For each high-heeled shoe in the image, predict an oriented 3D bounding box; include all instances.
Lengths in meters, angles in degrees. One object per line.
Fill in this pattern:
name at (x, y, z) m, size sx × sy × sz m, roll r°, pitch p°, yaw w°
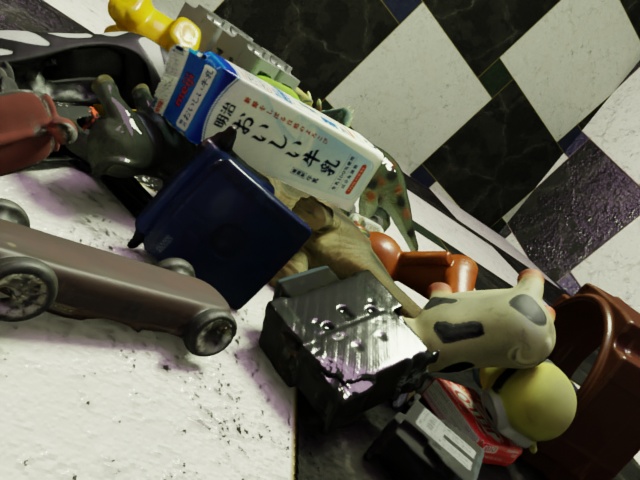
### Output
high-heeled shoe at (-0.257, -0.179, 0.605) m, size 0.249 × 0.086 × 0.145 m, roll 16°, pitch 37°, yaw -2°

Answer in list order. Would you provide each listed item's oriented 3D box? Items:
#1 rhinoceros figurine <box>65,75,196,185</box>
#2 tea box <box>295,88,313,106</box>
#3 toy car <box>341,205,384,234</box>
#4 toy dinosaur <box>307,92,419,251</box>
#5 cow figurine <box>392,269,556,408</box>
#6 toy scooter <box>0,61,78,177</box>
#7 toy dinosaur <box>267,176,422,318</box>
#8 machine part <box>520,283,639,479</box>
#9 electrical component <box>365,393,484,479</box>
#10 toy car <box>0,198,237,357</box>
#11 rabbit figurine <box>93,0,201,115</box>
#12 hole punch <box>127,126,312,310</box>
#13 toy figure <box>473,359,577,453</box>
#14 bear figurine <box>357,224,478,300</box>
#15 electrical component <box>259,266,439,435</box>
rhinoceros figurine at (-0.163, -0.094, 0.534) m, size 0.112 × 0.073 × 0.190 m, roll 43°, pitch 11°, yaw 7°
tea box at (-0.097, -0.192, 0.905) m, size 0.068 × 0.169 × 0.098 m, roll 23°, pitch 21°, yaw -36°
toy car at (0.036, -0.041, 0.906) m, size 0.073 × 0.056 × 0.202 m, roll 25°, pitch 5°, yaw -30°
toy dinosaur at (0.082, -0.127, 1.049) m, size 0.405 × 0.192 × 0.131 m, roll 32°, pitch 18°, yaw -8°
cow figurine at (0.131, 0.100, 0.537) m, size 0.085 × 0.195 × 0.127 m, roll 70°, pitch 26°, yaw -21°
toy scooter at (-0.258, -0.095, 0.393) m, size 0.135 × 0.075 × 0.184 m, roll -13°, pitch 46°, yaw -26°
toy dinosaur at (-0.001, -0.002, 0.671) m, size 0.472 × 0.105 × 0.198 m, roll 44°, pitch 14°, yaw 17°
machine part at (0.300, 0.161, 0.626) m, size 0.087 × 0.201 × 0.201 m, roll 32°, pitch 16°, yaw -2°
electrical component at (0.100, 0.185, 0.425) m, size 0.119 × 0.047 × 0.075 m, roll 40°, pitch 17°, yaw 21°
toy car at (-0.143, 0.032, 0.358) m, size 0.202 × 0.053 × 0.089 m, roll 24°, pitch 14°, yaw -48°
rabbit figurine at (-0.265, -0.231, 0.743) m, size 0.122 × 0.173 × 0.162 m, roll 28°, pitch -28°, yaw -27°
hole punch at (-0.085, -0.011, 0.480) m, size 0.092 × 0.142 × 0.115 m, roll 51°, pitch 10°, yaw 35°
toy figure at (0.212, 0.145, 0.579) m, size 0.082 × 0.089 × 0.180 m, roll 30°, pitch 17°, yaw 4°
bear figurine at (0.121, 0.057, 0.772) m, size 0.196 × 0.120 × 0.132 m, roll 13°, pitch 55°, yaw 13°
electrical component at (0.016, 0.082, 0.460) m, size 0.115 × 0.058 × 0.134 m, roll -15°, pitch 47°, yaw -36°
